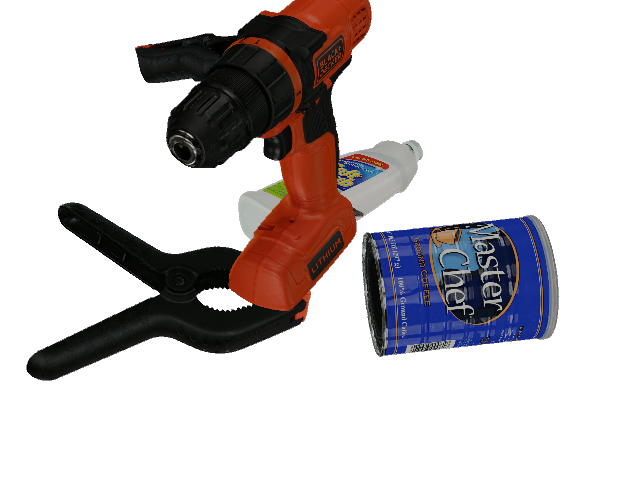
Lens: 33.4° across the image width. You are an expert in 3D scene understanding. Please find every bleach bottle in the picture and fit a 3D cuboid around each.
[{"bbox_3d":[0.025,-0.066,1.308,0.250,0.068,0.103,-31,45,-33],"label":"bleach bottle"}]

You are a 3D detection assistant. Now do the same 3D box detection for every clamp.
[{"bbox_3d":[-0.085,-0.154,0.884,0.120,0.039,0.172,-18,21,-36],"label":"clamp"},{"bbox_3d":[-0.114,0.034,0.820,0.209,0.164,0.036,0,-41,-11],"label":"clamp"}]

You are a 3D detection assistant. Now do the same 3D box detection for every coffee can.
[{"bbox_3d":[0.111,0.037,0.873,0.140,0.103,0.103,-6,0,-4],"label":"coffee can"}]

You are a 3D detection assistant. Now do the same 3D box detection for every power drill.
[{"bbox_3d":[-0.026,-0.048,0.663,0.057,0.188,0.184,22,46,23],"label":"power drill"}]
